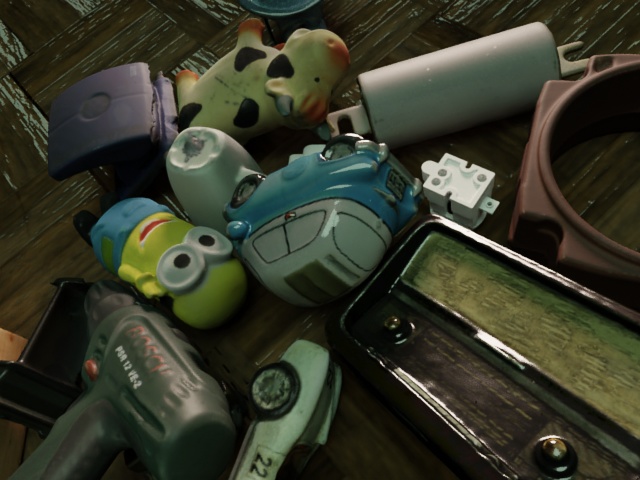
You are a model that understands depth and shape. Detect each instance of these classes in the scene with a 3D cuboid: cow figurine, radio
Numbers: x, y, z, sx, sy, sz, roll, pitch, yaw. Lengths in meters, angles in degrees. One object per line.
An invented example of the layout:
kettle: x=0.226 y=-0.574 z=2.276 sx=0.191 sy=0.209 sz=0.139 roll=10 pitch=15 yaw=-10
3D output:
cow figurine: x=-0.057 y=-0.136 z=0.509 sx=0.195 sy=0.085 sz=0.127 roll=-20 pitch=63 yaw=34
radio: x=0.113 y=0.083 z=0.341 sx=0.131 sy=0.073 sz=0.230 roll=-43 pitch=38 yaw=-9

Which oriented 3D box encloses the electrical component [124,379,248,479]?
electrical component: x=-0.109 y=0.147 z=0.424 sx=0.102 sy=0.045 sz=0.078 roll=-39 pitch=32 yaw=-11

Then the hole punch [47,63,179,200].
hole punch: x=-0.204 y=-0.111 z=0.533 sx=0.116 sy=0.092 sz=0.142 roll=-36 pitch=50 yaw=28

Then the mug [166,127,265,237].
mug: x=-0.083 y=-0.047 z=0.483 sx=0.110 sy=0.107 sz=0.081 roll=18 pitch=70 yaw=24

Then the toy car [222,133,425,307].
toy car: x=-0.001 y=-0.001 z=0.412 sx=0.162 sy=0.109 sz=0.103 roll=-22 pitch=44 yaw=32

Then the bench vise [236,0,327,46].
bench vise: x=-0.044 y=-0.317 z=0.554 sx=0.129 sy=0.240 sz=0.223 roll=-6 pitch=77 yaw=7

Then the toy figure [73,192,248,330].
toy figure: x=-0.140 y=0.014 z=0.481 sx=0.180 sy=0.089 sz=0.082 roll=21 pitch=73 yaw=33

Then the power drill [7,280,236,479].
power drill: x=-0.178 y=0.134 z=0.381 sx=0.232 sy=0.085 sz=0.207 roll=21 pitch=51 yaw=42

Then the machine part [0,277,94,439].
machine part: x=-0.234 y=0.094 z=0.471 sx=0.039 sy=0.084 sz=0.139 roll=-20 pitch=41 yaw=37

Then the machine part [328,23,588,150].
machine part: x=0.124 y=-0.139 z=0.497 sx=0.243 sy=0.079 sz=0.079 roll=-14 pitch=60 yaw=7

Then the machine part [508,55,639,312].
machine part: x=0.257 y=-0.041 z=0.406 sx=0.202 sy=0.087 sz=0.201 roll=12 pitch=66 yaw=18

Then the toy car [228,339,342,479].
toy car: x=-0.037 y=0.168 z=0.374 sx=0.056 sy=0.073 sz=0.201 roll=13 pitch=66 yaw=21
